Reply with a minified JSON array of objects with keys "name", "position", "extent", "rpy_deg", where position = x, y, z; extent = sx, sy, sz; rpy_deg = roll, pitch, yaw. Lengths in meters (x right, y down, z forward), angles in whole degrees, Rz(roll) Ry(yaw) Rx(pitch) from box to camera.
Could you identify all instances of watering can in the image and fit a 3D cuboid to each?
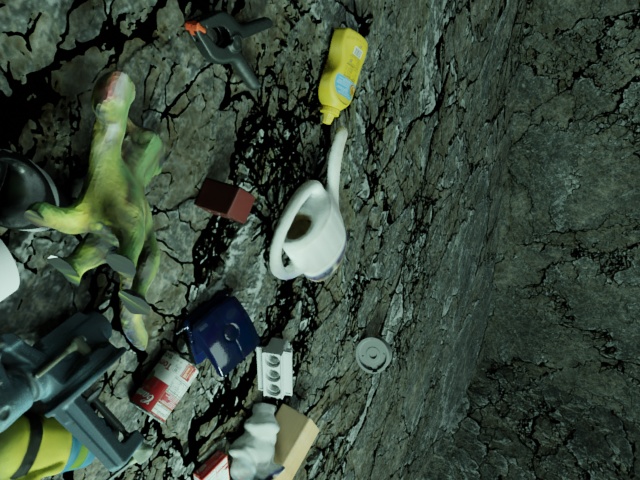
[{"name":"watering can","position":[0.003,-0.056,1.110],"extent":[0.353,0.104,0.220],"rpy_deg":[-61,149,-21]}]

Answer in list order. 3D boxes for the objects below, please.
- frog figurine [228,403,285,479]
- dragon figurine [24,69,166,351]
[{"name":"frog figurine","position":[-0.147,0.454,1.152],"extent":[0.137,0.121,0.161],"rpy_deg":[6,64,-51]},{"name":"dragon figurine","position":[-0.242,-0.041,0.679],"extent":[0.400,0.122,0.249],"rpy_deg":[99,2,-54]}]
